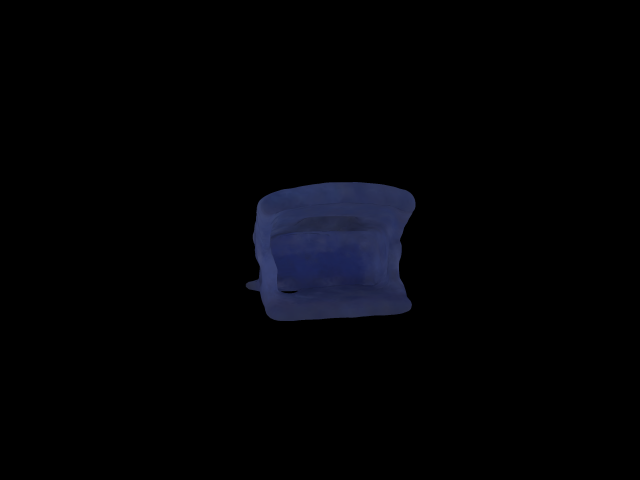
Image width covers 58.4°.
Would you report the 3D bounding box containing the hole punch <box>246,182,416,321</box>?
[{"bbox_3d":[0.004,0.001,0.400,0.109,0.091,0.101,-2,12,-11],"label":"hole punch"}]
